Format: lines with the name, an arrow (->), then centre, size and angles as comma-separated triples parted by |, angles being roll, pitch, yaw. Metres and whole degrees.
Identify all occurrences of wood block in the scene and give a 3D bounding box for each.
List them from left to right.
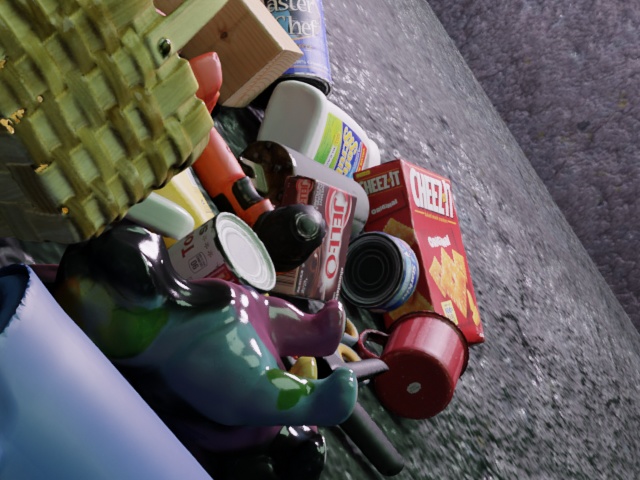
wood block -> -0.124, -0.247, 1.117 | 0.206, 0.091, 0.090 | 51, 14, 3

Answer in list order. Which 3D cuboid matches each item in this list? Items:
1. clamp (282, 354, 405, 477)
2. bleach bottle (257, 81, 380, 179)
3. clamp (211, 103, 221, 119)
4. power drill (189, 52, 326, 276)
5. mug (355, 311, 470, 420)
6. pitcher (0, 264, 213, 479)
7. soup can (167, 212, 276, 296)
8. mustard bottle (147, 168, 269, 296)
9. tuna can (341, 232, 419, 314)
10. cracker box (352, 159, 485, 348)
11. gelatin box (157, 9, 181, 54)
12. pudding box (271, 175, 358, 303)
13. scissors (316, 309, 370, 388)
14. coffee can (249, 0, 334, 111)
clamp -> 0.017, 0.141, 0.942 | 0.171, 0.039, 0.120 | 25, 35, -43
bleach bottle -> 0.016, -0.110, 1.259 | 0.068, 0.102, 0.250 | 22, 4, 25
clamp -> -0.156, -0.147, 0.997 | 0.209, 0.036, 0.164 | 45, 14, -24
power drill -> -0.071, -0.055, 0.876 | 0.187, 0.057, 0.185 | 63, -23, 1
mug -> 0.091, 0.125, 1.089 | 0.117, 0.093, 0.081 | 25, 25, 5
pitcher -> -0.116, 0.136, 0.522 | 0.242, 0.145, 0.149 | 51, 32, -24
soup can -> -0.091, 0.034, 0.760 | 0.068, 0.102, 0.068 | 46, 22, -25
mustard bottle -> -0.092, 0.016, 0.849 | 0.191, 0.058, 0.096 | 58, -1, 4
tuna can -> 0.061, 0.035, 1.147 | 0.033, 0.086, 0.086 | 21, 40, -56
cracker box -> 0.120, 0.025, 1.249 | 0.164, 0.072, 0.214 | 12, 64, -63
gelatin box -> -0.179, -0.218, 1.029 | 0.073, 0.030, 0.089 | 35, 5, 34
pudding box -> -0.007, 0.001, 1.024 | 0.089, 0.039, 0.113 | 16, 85, -60
scissors -> -0.007, 0.095, 0.996 | 0.201, 0.016, 0.096 | 14, 46, -63
coffee can -> -0.043, -0.230, 1.220 | 0.102, 0.103, 0.140 | 21, 59, -59
